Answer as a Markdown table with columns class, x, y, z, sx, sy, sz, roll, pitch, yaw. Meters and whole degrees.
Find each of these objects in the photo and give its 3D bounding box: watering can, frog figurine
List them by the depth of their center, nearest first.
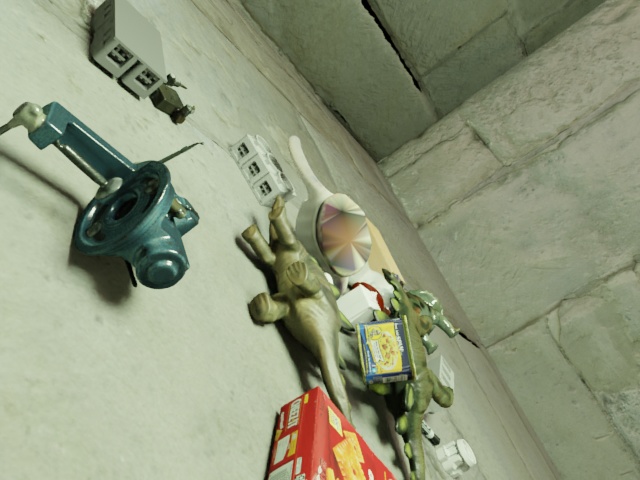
| class | x | y | z | sx | sy | sz | roll | pitch | yaw |
| --- | --- | --- | --- | --- | --- | --- | --- | --- | --- |
| watering can | 0.003 | -0.052 | 1.025 | 0.224 | 0.104 | 0.347 | 175 | -99 | -70 |
| frog figurine | 0.110 | 0.109 | 1.252 | 0.159 | 0.120 | 0.140 | 18 | 30 | -2 |
